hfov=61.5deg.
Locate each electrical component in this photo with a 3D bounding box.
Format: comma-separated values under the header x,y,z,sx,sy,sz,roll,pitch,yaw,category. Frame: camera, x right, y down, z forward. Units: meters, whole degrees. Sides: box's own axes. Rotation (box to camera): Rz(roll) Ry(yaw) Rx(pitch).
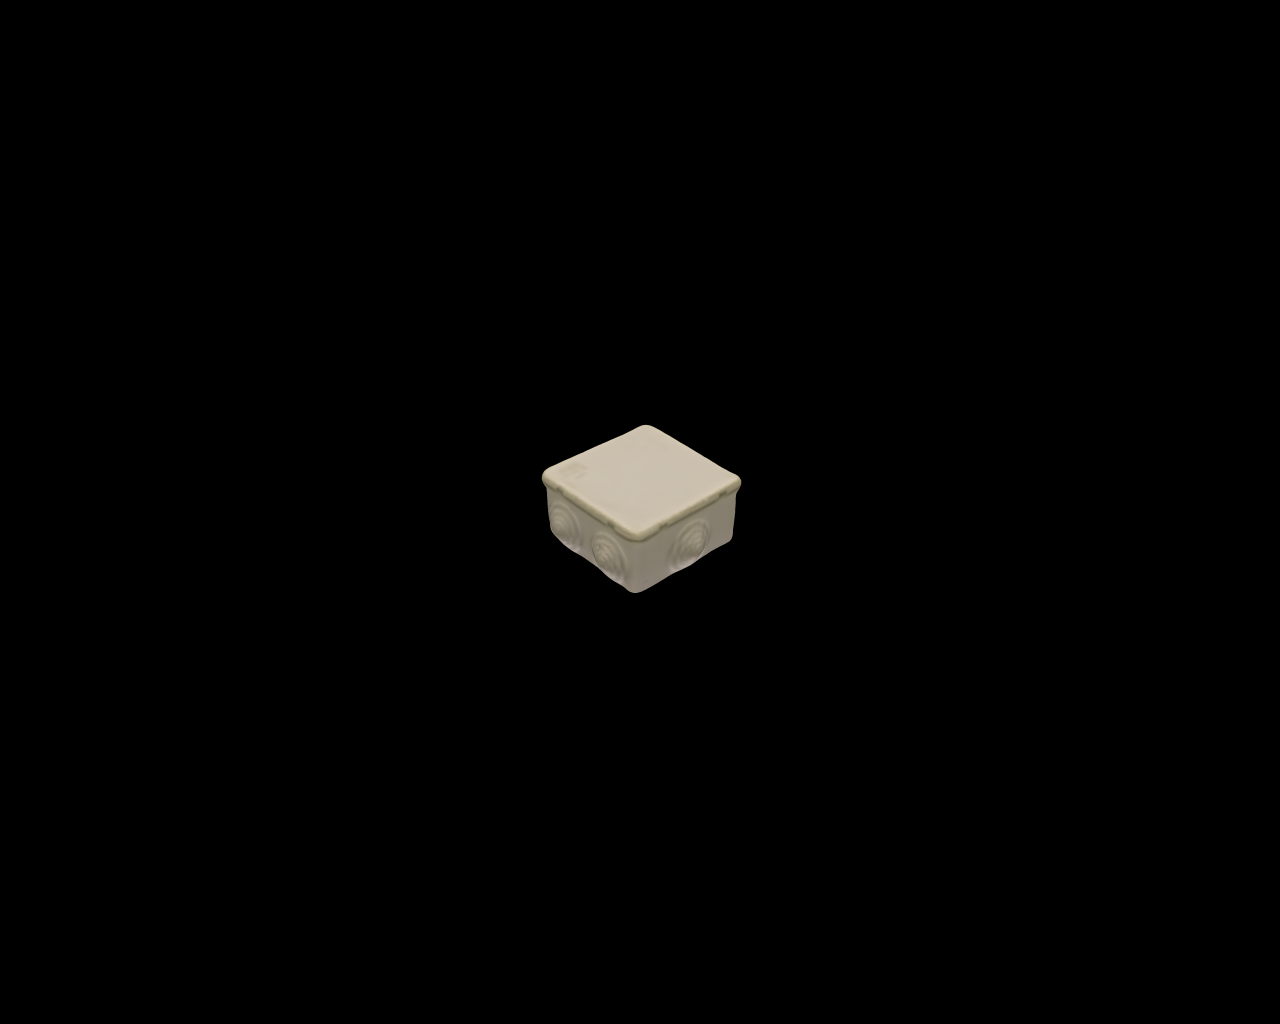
x,y,z,sx,sy,sz,roll,pitch,yaw,category
0.001,-0.003,0.650,0.100,0.048,0.100,-27,44,-33,electrical component
